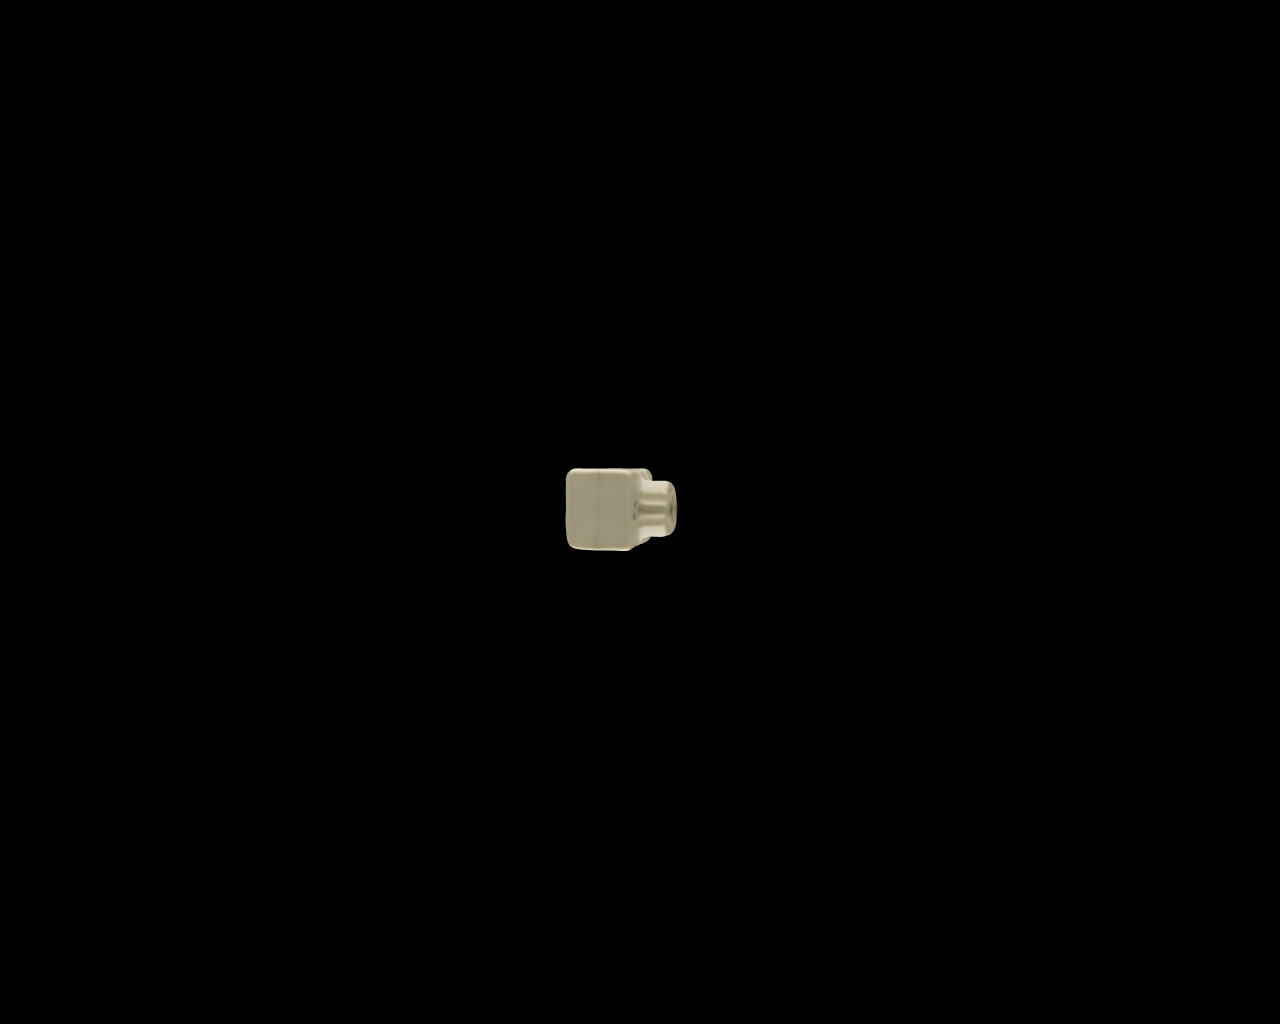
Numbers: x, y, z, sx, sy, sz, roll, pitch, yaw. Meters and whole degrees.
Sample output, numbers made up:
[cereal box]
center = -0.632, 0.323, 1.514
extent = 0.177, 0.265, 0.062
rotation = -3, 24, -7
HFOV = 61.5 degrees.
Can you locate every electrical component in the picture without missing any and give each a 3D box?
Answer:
[electrical component]
center = 0.001, -0.003, 0.650
extent = 0.077, 0.047, 0.066
rotation = 1, 3, 11
